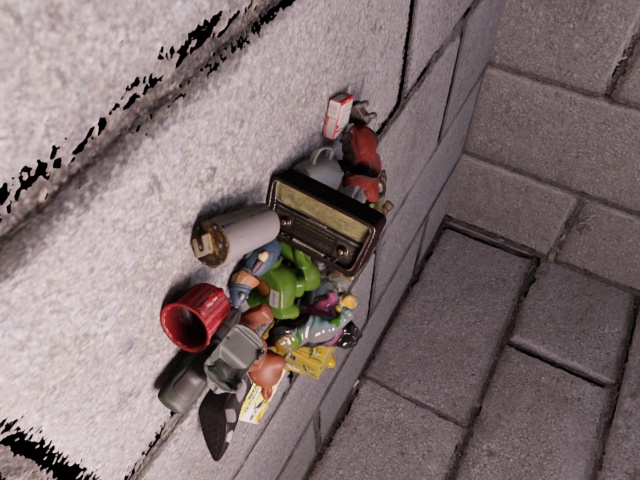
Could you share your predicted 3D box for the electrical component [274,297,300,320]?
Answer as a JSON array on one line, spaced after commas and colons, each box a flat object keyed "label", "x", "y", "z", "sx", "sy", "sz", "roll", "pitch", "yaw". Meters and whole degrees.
[{"label": "electrical component", "x": -0.087, "y": 0.136, "z": 1.292, "sx": 0.115, "sy": 0.058, "sz": 0.134, "roll": -58, "pitch": 161, "yaw": -18}]

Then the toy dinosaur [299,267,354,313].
[{"label": "toy dinosaur", "x": 0.008, "y": 0.137, "z": 1.484, "sx": 0.404, "sy": 0.131, "sz": 0.192, "roll": 101, "pitch": 0, "yaw": -70}]

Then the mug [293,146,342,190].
[{"label": "mug", "x": -0.009, "y": -0.142, "z": 1.124, "sx": 0.107, "sy": 0.081, "sz": 0.109, "roll": -20, "pitch": 137, "yaw": -55}]

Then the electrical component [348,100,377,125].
[{"label": "electrical component", "x": 0.085, "y": -0.291, "z": 1.231, "sx": 0.063, "sy": 0.094, "sz": 0.021, "roll": 48, "pitch": 62, "yaw": -30}]

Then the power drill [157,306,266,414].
[{"label": "power drill", "x": -0.180, "y": 0.195, "z": 0.941, "sx": 0.207, "sy": 0.086, "sz": 0.232, "roll": -13, "pitch": -146, "yaw": 53}]

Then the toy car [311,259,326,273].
[{"label": "toy car", "x": -0.003, "y": -0.004, "z": 1.292, "sx": 0.103, "sy": 0.109, "sz": 0.161, "roll": -71, "pitch": -176, "yaw": -59}]

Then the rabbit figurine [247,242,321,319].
[{"label": "rabbit figurine", "x": -0.068, "y": 0.077, "z": 1.181, "sx": 0.170, "sy": 0.121, "sz": 0.159, "roll": -14, "pitch": 106, "yaw": -51}]

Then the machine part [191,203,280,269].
[{"label": "machine part", "x": -0.139, "y": -0.011, "z": 0.914, "sx": 0.243, "sy": 0.079, "sz": 0.079, "roll": -32, "pitch": 142, "yaw": -63}]

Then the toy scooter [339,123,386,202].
[{"label": "toy scooter", "x": 0.084, "y": -0.171, "z": 1.201, "sx": 0.135, "sy": 0.075, "sz": 0.183, "roll": -16, "pitch": 93, "yaw": -48}]

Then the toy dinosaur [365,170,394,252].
[{"label": "toy dinosaur", "x": 0.093, "y": 0.004, "z": 1.589, "sx": 0.198, "sy": 0.105, "sz": 0.470, "roll": -26, "pitch": 143, "yaw": -56}]

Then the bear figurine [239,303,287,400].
[{"label": "bear figurine", "x": -0.120, "y": 0.238, "z": 1.115, "sx": 0.195, "sy": 0.132, "sz": 0.120, "roll": 52, "pitch": 32, "yaw": -32}]

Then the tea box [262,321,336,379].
[{"label": "tea box", "x": -0.053, "y": 0.267, "z": 1.371, "sx": 0.098, "sy": 0.170, "sz": 0.068, "roll": -54, "pitch": 159, "yaw": -39}]

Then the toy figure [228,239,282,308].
[{"label": "toy figure", "x": -0.134, "y": 0.061, "z": 1.059, "sx": 0.154, "sy": 0.058, "sz": 0.064, "roll": -55, "pitch": 155, "yaw": -20}]

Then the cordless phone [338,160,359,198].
[{"label": "cordless phone", "x": 0.065, "y": -0.131, "z": 1.355, "sx": 0.184, "sy": 0.089, "sz": 0.146, "roll": -31, "pitch": 142, "yaw": -68}]

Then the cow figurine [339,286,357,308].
[{"label": "cow figurine", "x": 0.057, "y": 0.192, "z": 1.658, "sx": 0.167, "sy": 0.068, "sz": 0.098, "roll": -29, "pitch": -156, "yaw": 38}]

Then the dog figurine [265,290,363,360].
[{"label": "dog figurine", "x": -0.024, "y": 0.227, "z": 1.281, "sx": 0.219, "sy": 0.109, "sz": 0.191, "roll": -31, "pitch": 135, "yaw": -7}]

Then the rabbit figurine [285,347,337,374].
[{"label": "rabbit figurine", "x": -0.027, "y": 0.315, "z": 1.593, "sx": 0.173, "sy": 0.162, "sz": 0.121, "roll": -68, "pitch": 166, "yaw": -81}]

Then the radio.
[{"label": "radio", "x": 0.002, "y": -0.034, "z": 1.052, "sx": 0.073, "sy": 0.230, "sz": 0.131, "roll": -38, "pitch": 151, "yaw": -55}]

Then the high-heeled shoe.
[{"label": "high-heeled shoe", "x": -0.186, "y": 0.353, "z": 1.200, "sx": 0.145, "sy": 0.086, "sz": 0.248, "roll": -2, "pitch": 100, "yaw": -56}]
